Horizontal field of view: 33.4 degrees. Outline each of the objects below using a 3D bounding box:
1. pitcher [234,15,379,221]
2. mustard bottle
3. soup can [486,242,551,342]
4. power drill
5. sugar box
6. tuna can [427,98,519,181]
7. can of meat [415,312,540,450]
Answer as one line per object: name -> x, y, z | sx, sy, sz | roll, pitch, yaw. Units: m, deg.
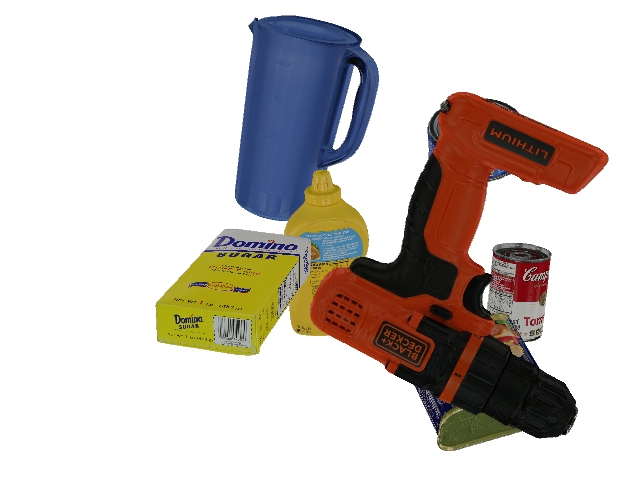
pitcher -> -0.027, -0.148, 1.321 | 0.144, 0.243, 0.149 | 5, 23, -16
mustard bottle -> 0.007, 0.012, 1.214 | 0.096, 0.192, 0.058 | -6, 24, -3
soup can -> 0.232, 0.061, 1.258 | 0.068, 0.102, 0.068 | 3, 16, -1
power drill -> 0.106, 0.015, 0.674 | 0.184, 0.188, 0.057 | 26, 11, 8
sugar box -> -0.075, 0.042, 0.980 | 0.093, 0.048, 0.176 | 7, 26, 12
tuna can -> 0.138, -0.090, 0.946 | 0.086, 0.034, 0.086 | -6, 41, 5
can of meat -> 0.128, 0.113, 0.873 | 0.102, 0.057, 0.084 | -13, 48, -12
